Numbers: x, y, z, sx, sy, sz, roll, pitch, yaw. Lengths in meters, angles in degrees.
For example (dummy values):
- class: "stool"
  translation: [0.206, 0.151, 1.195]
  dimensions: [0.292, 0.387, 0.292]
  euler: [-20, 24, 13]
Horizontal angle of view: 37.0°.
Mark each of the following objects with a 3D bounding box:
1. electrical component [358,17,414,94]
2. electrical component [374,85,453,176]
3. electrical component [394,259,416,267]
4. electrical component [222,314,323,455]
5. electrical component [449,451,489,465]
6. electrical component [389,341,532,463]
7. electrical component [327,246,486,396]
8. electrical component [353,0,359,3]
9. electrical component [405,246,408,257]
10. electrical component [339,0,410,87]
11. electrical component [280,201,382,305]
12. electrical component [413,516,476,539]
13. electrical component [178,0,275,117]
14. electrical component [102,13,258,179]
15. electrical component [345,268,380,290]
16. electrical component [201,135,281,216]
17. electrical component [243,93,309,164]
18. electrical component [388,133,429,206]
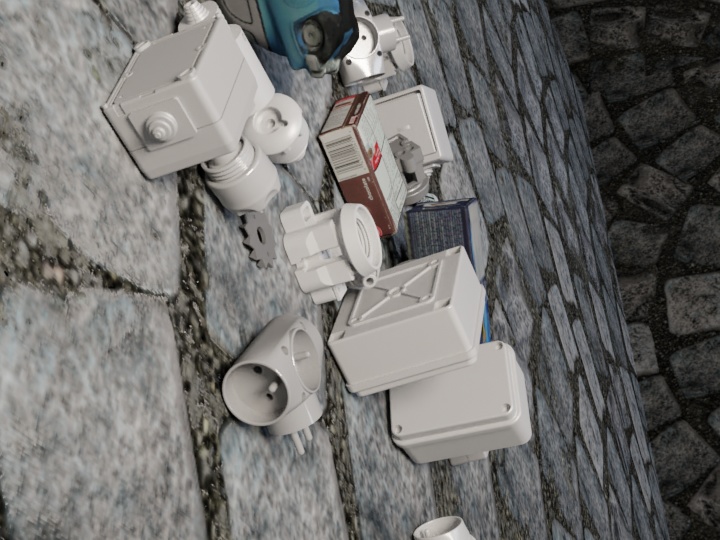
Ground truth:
- class: "electrical component"
  translation: [0.020, -0.226, 1.106]
  dimensions: [0.058, 0.057, 0.078]
  euler: [-76, 145, -57]
- class: "electrical component"
  translation: [0.055, -0.139, 1.128]
  dimensions: [0.061, 0.062, 0.096]
  euler: [-10, 85, -72]
- class: "electrical component"
  translation: [0.055, 0.035, 0.958]
  dimensions: [0.051, 0.080, 0.080]
  euler: [47, 32, -64]
- class: "electrical component"
  translation: [-0.047, 0.078, 0.680]
  dimensions: [0.077, 0.044, 0.079]
  euler: [-55, 128, -67]
- class: "electrical component"
  translation: [0.125, 0.149, 1.073]
  dimensions: [0.083, 0.076, 0.047]
  euler: [-50, 122, -68]
- class: "electrical component"
  translation: [0.084, 0.113, 0.925]
  dimensions: [0.057, 0.113, 0.078]
  euler: [55, 26, -51]
- class: "electrical component"
  translation: [0.040, 0.040, 0.864]
  dimensions: [0.056, 0.109, 0.108]
  euler: [64, 21, -21]
- class: "electrical component"
  translation: [-0.032, -0.254, 0.924]
  dimensions: [0.150, 0.089, 0.061]
  euler: [-54, 126, -67]
- class: "electrical component"
  translation: [0.070, -0.013, 1.091]
  dimensions: [0.075, 0.047, 0.083]
  euler: [55, 26, -44]
- class: "electrical component"
  translation: [0.010, -0.227, 1.049]
  dimensions: [0.044, 0.079, 0.077]
  euler: [179, -107, -76]
- class: "electrical component"
  translation: [-0.019, -0.018, 0.821]
  dimensions: [0.058, 0.057, 0.078]
  euler: [-60, 132, -65]
- class: "electrical component"
  translation: [0.081, 0.247, 0.915]
  dimensions: [0.079, 0.044, 0.077]
  euler: [-32, 106, -71]
- class: "electrical component"
  translation: [-0.095, -0.145, 0.726]
  dimensions: [0.043, 0.043, 0.081]
  euler: [-83, 151, -49]
- class: "electrical component"
  translation: [-0.103, -0.096, 0.633]
  dimensions: [0.096, 0.062, 0.061]
  euler: [-81, 150, -51]
- class: "electrical component"
  translation: [0.000, 0.000, 0.869]
  dimensions: [0.035, 0.035, 0.061]
  euler: [67, -7, -22]
- class: "electrical component"
  translation: [-0.083, -0.069, 0.700]
  dimensions: [0.043, 0.043, 0.062]
  euler: [-88, 153, -42]
- class: "electrical component"
  translation: [-0.058, -0.099, 0.797]
  dimensions: [0.062, 0.048, 0.048]
  euler: [45, 34, -68]
- class: "electrical component"
  translation: [0.041, -0.098, 1.070]
  dimensions: [0.066, 0.048, 0.055]
  euler: [42, -23, 53]
